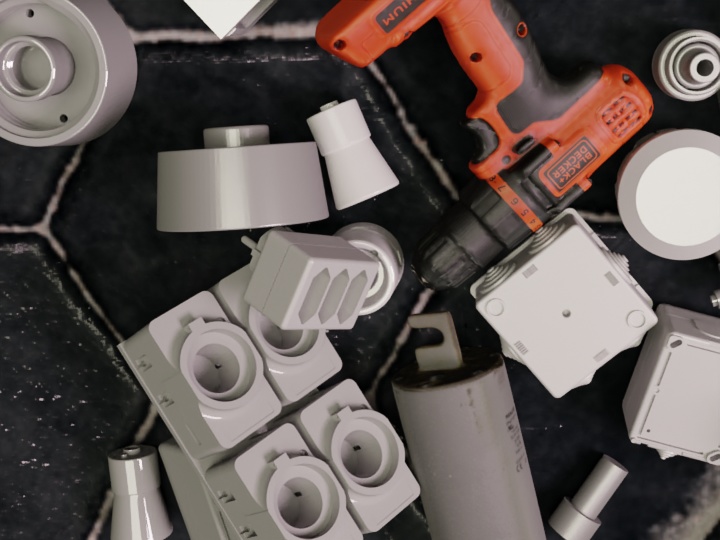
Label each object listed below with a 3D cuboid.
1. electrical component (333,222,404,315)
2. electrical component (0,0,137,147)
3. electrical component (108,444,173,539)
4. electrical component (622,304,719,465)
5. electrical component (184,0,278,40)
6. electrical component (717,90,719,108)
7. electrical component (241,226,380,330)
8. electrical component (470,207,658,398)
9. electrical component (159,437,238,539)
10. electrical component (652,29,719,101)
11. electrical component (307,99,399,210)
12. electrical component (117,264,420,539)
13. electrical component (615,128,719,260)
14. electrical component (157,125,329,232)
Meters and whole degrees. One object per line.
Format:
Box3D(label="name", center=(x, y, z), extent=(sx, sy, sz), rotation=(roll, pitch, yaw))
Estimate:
Box3D(label="electrical component", center=(0.000, 0.000, 0.708), extent=(0.055, 0.047, 0.055), rotation=(1, 103, 5))
Box3D(label="electrical component", center=(-0.204, -0.130, 0.691), extent=(0.108, 0.060, 0.108), rotation=(1, 103, 5))
Box3D(label="electrical component", center=(-0.159, 0.158, 0.765), extent=(0.044, 0.044, 0.065), rotation=(-4, 98, 7))
Box3D(label="electrical component", center=(0.212, 0.078, 0.701), extent=(0.062, 0.061, 0.096), rotation=(15, 112, 2))
Box3D(label="electrical component", center=(-0.057, -0.225, 0.652), extent=(0.150, 0.061, 0.089), rotation=(-42, 96, 13))
Box3D(label="electrical component", center=(0.264, -0.083, 0.661), extent=(0.066, 0.047, 0.076), rotation=(-14, 102, 9))
Box3D(label="electrical component", center=(-0.042, -0.002, 0.658), extent=(0.077, 0.066, 0.047), rotation=(34, 109, 34))
Box3D(label="electrical component", center=(0.132, 0.022, 0.699), extent=(0.100, 0.048, 0.099), rotation=(-40, 96, 13))
Box3D(label="electrical component", center=(-0.089, 0.151, 0.738), extent=(0.061, 0.062, 0.096), rotation=(0, 111, 51))
Box3D(label="electrical component", center=(0.202, -0.123, 0.650), extent=(0.043, 0.062, 0.043), rotation=(1, 103, 5))
Box3D(label="electrical component", center=(-0.007, -0.077, 0.694), extent=(0.044, 0.044, 0.065), rotation=(-22, 95, 10))
Box3D(label="electrical component", center=(-0.054, 0.095, 0.688), extent=(0.186, 0.105, 0.060), rotation=(58, 144, -1))
Box3D(label="electrical component", center=(0.200, -0.050, 0.674), extent=(0.080, 0.051, 0.080), rotation=(1, 103, 6))
Box3D(label="electrical component", center=(-0.075, -0.059, 0.673), extent=(0.108, 0.108, 0.060), rotation=(-3, 97, 7))
